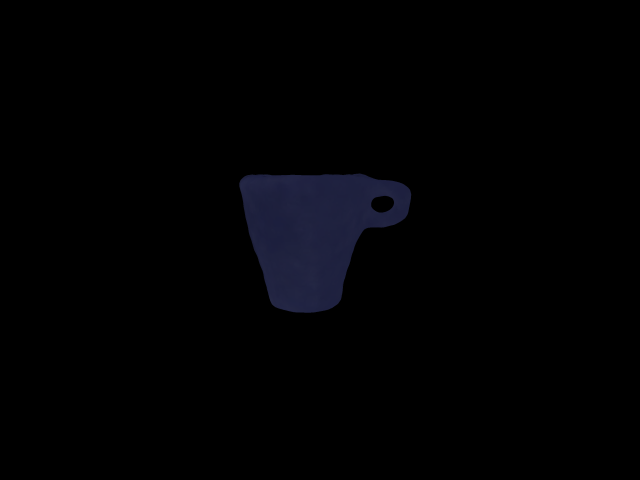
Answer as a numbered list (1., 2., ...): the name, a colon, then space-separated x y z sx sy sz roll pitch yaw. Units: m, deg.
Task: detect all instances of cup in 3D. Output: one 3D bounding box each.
1. cup: 0.004 0.001 0.400 0.117 0.095 0.092 1 7 9
